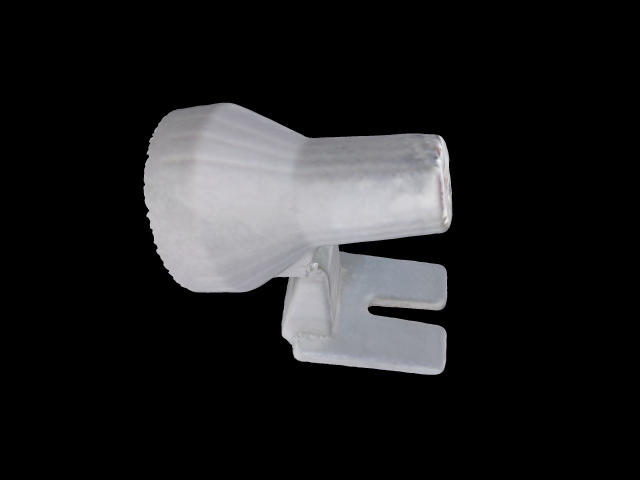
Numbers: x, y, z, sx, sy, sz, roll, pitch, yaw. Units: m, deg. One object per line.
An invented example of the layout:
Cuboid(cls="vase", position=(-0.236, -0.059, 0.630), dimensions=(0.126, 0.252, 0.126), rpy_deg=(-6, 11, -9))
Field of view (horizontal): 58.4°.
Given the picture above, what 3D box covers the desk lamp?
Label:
Cuboid(cls="desk lamp", position=(0.004, 0.001, 0.400), dimensions=(0.203, 0.214, 0.118), rpy_deg=(5, 59, 3))
